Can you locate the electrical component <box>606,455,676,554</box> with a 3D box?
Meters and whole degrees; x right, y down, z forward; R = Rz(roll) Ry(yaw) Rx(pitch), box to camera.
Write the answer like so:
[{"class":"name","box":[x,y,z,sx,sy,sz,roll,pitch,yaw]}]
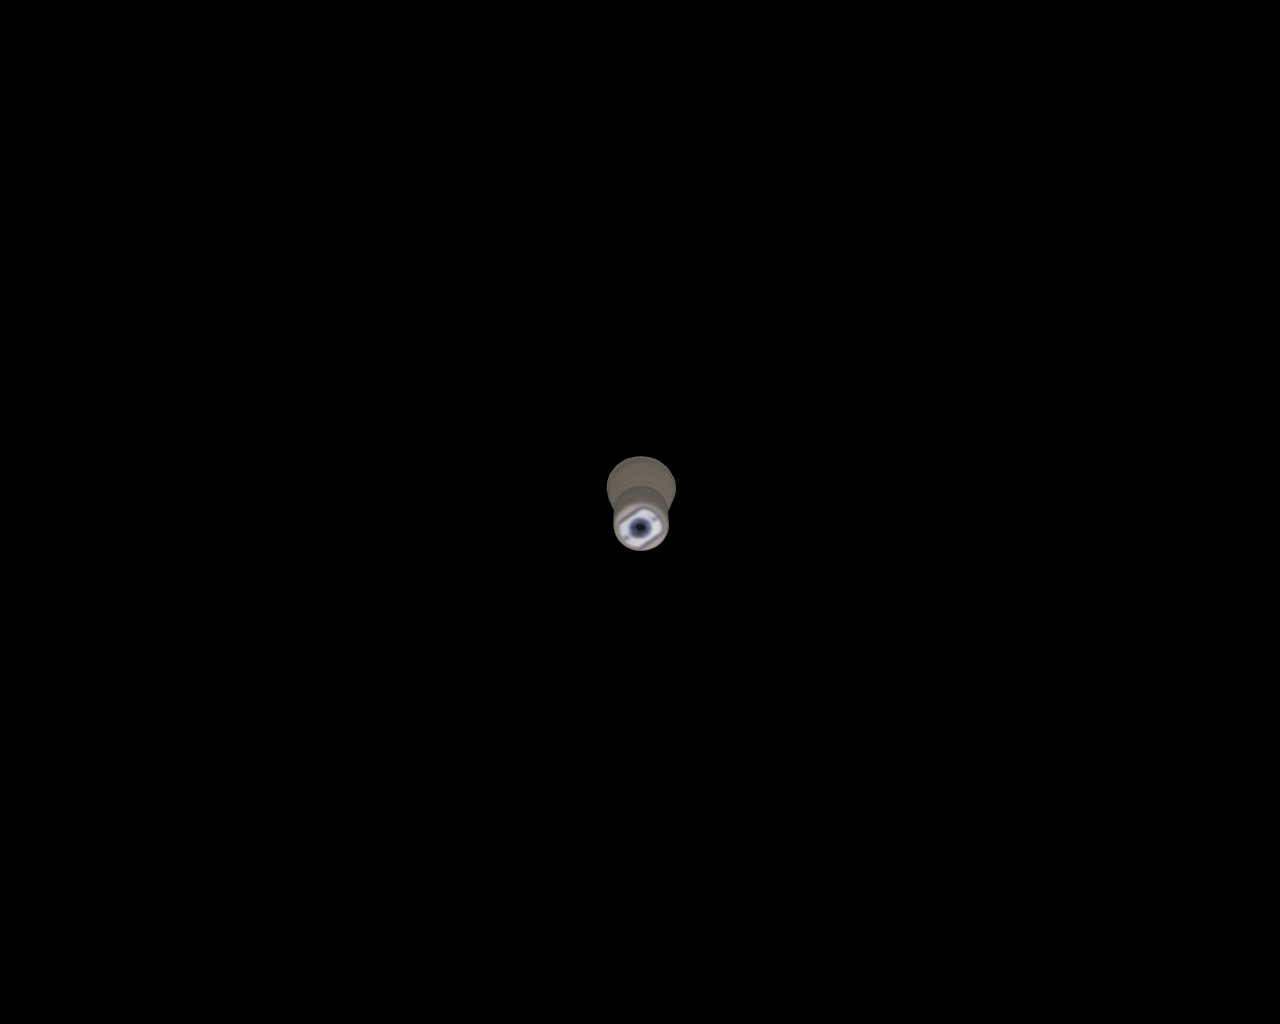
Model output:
[{"class":"electrical component","box":[0.001,-0.003,0.650,0.044,0.044,0.065,0,24,0]}]
